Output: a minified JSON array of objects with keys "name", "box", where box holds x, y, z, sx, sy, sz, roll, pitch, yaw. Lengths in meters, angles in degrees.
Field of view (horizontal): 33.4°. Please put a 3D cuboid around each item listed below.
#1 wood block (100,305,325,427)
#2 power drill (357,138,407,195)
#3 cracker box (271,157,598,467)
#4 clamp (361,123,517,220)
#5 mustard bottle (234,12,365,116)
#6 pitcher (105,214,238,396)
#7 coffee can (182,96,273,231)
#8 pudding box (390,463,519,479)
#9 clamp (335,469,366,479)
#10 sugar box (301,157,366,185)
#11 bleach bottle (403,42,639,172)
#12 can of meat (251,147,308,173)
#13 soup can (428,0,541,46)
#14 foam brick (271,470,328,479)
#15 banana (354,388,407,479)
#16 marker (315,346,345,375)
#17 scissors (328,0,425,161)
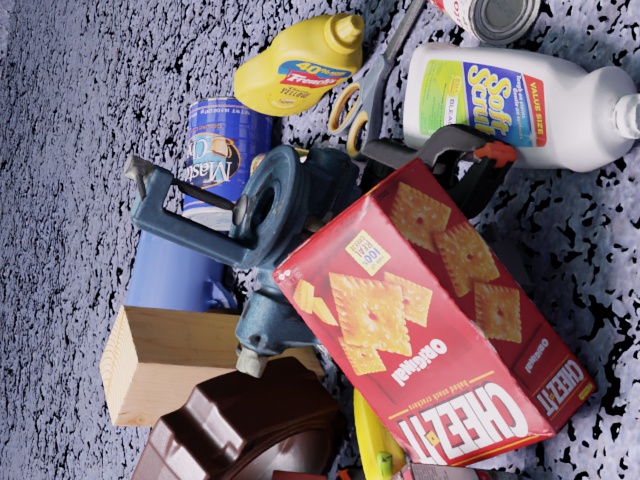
[{"name":"wood block","box":[-0.113,0.137,1.117,0.091,0.205,0.090,-65,33,30]},{"name":"power drill","box":[0.072,0.018,0.969,0.188,0.057,0.184,-129,50,-57]},{"name":"cracker box","box":[0.077,0.067,0.811,0.214,0.072,0.164,53,143,0]},{"name":"clamp","box":[0.088,-0.054,0.861,0.172,0.039,0.120,-36,65,47]},{"name":"mustard bottle","box":[-0.010,-0.190,1.129,0.192,0.096,0.058,-28,58,56]},{"name":"pitcher","box":[-0.178,0.093,1.349,0.145,0.149,0.243,163,116,-76]},{"name":"coffee can","box":[-0.110,-0.089,1.278,0.103,0.102,0.140,-17,68,59]},{"name":"pudding box","box":[0.110,0.214,0.787,0.039,0.113,0.090,-51,41,38]},{"name":"clamp","box":[0.042,0.262,0.911,0.164,0.036,0.210,-42,20,-5]},{"name":"sugar box","box":[-0.008,0.001,1.110,0.093,0.048,0.176,4,82,60]},{"name":"bleach bottle","box":[0.162,-0.107,0.830,0.251,0.068,0.102,13,96,59]},{"name":"can of meat","box":[-0.041,-0.050,1.193,0.084,0.057,0.102,5,87,64]},{"name":"soup can","box":[0.133,-0.214,0.903,0.102,0.068,0.069,56,131,51]},{"name":"foam brick","box":[-0.024,0.258,0.975,0.051,0.053,0.078,83,-163,-51]},{"name":"banana","box":[0.055,0.176,0.941,0.198,0.037,0.070,-107,18,-74]},{"name":"marker","box":[0.005,0.107,1.104,0.121,0.020,0.020,39,117,58]},{"name":"scissors","box":[0.064,-0.156,1.068,0.202,0.016,0.096,-47,46,47]}]
